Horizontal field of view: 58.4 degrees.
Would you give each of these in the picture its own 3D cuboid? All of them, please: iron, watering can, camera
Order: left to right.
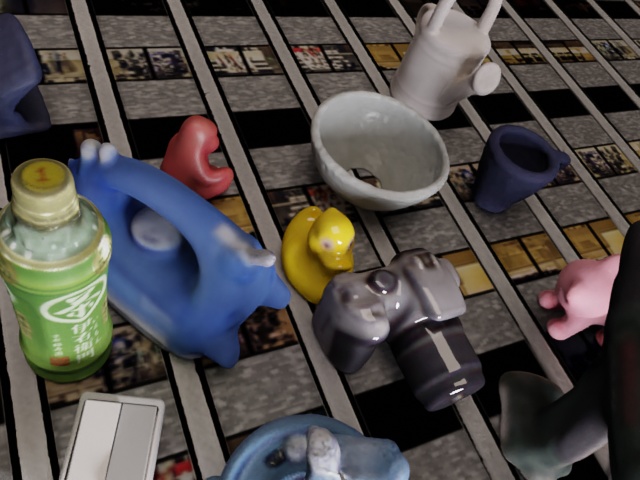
[{"bbox_3d":[-0.144,-0.013,0.497,0.258,0.141,0.119,35,52,7],"label":"iron"},{"bbox_3d":[0.086,0.086,0.533,0.143,0.100,0.136,-11,60,-26],"label":"camera"},{"bbox_3d":[0.177,-0.255,0.753,0.101,0.194,0.172,-29,69,-34],"label":"watering can"}]

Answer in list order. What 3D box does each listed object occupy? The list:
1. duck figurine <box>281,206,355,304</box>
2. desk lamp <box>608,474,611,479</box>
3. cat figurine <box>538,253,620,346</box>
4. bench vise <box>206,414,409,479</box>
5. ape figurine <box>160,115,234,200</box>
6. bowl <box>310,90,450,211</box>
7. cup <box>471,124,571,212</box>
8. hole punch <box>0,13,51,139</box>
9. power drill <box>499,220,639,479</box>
[{"bbox_3d":[0.005,0.002,0.575,0.078,0.086,0.104,-4,57,-22],"label":"duck figurine"},{"bbox_3d":[0.363,0.186,0.487,0.118,0.213,0.203,34,51,6],"label":"desk lamp"},{"bbox_3d":[0.300,0.060,0.618,0.128,0.117,0.067,8,53,-14],"label":"cat figurine"},{"bbox_3d":[0.029,0.165,0.379,0.208,0.219,0.121,-2,56,-20],"label":"bench vise"},{"bbox_3d":[-0.127,-0.088,0.589,0.076,0.092,0.077,-19,63,-30],"label":"ape figurine"},{"bbox_3d":[0.060,-0.092,0.670,0.168,0.074,0.167,10,53,-13],"label":"bowl"},{"bbox_3d":[0.242,-0.080,0.713,0.118,0.095,0.091,-1,56,-20],"label":"cup"},{"bbox_3d":[-0.331,-0.159,0.568,0.101,0.091,0.108,-19,64,-30],"label":"hole punch"},{"bbox_3d":[0.239,0.121,0.494,0.076,0.208,0.229,16,52,-7],"label":"power drill"}]
